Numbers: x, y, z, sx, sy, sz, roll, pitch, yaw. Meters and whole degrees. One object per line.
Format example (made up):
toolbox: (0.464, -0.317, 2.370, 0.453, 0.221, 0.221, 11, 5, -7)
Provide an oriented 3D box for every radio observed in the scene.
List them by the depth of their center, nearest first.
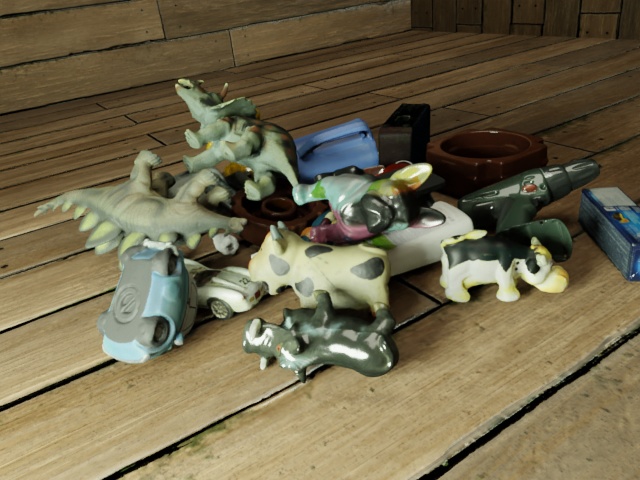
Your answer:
radio: (0.188, -0.211, 1.171, 0.073, 0.130, 0.230, 5, 29, 19)

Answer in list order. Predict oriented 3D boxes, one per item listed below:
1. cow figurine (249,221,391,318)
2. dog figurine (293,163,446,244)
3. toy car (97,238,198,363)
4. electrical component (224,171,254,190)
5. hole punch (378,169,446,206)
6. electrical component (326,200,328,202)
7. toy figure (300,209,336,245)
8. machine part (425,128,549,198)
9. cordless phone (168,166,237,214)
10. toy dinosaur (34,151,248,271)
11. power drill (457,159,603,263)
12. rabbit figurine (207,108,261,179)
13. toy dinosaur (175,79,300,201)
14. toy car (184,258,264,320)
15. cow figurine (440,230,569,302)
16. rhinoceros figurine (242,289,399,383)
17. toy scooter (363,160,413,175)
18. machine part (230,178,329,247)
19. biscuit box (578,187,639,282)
cow figurine: (-0.002, 0.039, 0.724, 0.195, 0.127, 0.085, -1, 7, 10)
dog figurine: (0.084, -0.058, 0.787, 0.219, 0.108, 0.191, -6, 15, 38)
toy car: (-0.216, 0.084, 0.716, 0.109, 0.161, 0.102, 2, -16, 32)
electrical component: (-0.178, -0.117, 1.177, 0.078, 0.045, 0.102, 32, 41, 9)
hole punch: (0.150, -0.069, 0.937, 0.142, 0.092, 0.116, -21, 32, -11)
electrical component: (-0.012, -0.087, 1.070, 0.063, 0.021, 0.094, -3, 6, -32)
toy figure: (-0.003, -0.004, 0.887, 0.058, 0.064, 0.154, 4, 31, 34)
machine part: (0.329, -0.153, 1.076, 0.201, 0.087, 0.201, -24, 31, -27)
cordless phone: (-0.212, -0.061, 1.049, 0.184, 0.088, 0.146, 34, 44, 26)
toy dinosaur: (-0.316, -0.050, 0.928, 0.472, 0.105, 0.198, 13, 65, 31)
power drill: (0.332, -0.048, 0.832, 0.232, 0.085, 0.207, -15, 32, 21)
rabbit figurine: (-0.174, -0.226, 1.245, 0.162, 0.173, 0.122, 2, 32, 8)
toy dinosaur: (-0.127, -0.182, 1.014, 0.405, 0.131, 0.192, 30, 53, 28)
toy car: (-0.177, 0.067, 0.798, 0.202, 0.056, 0.073, 8, 31, 26)
cow figurine: (0.249, 0.029, 0.727, 0.167, 0.098, 0.068, -3, 21, 8)
rhinoceros figurine: (0.001, 0.122, 0.642, 0.191, 0.073, 0.112, 5, 40, 18)
toy scooter: (0.111, -0.096, 1.031, 0.184, 0.075, 0.135, -5, 27, 10)
machine part: (-0.074, -0.049, 0.977, 0.179, 0.056, 0.179, 2, 34, -1)
biscuit box: (0.450, -0.013, 0.798, 0.059, 0.062, 0.203, -3, 28, 7)
